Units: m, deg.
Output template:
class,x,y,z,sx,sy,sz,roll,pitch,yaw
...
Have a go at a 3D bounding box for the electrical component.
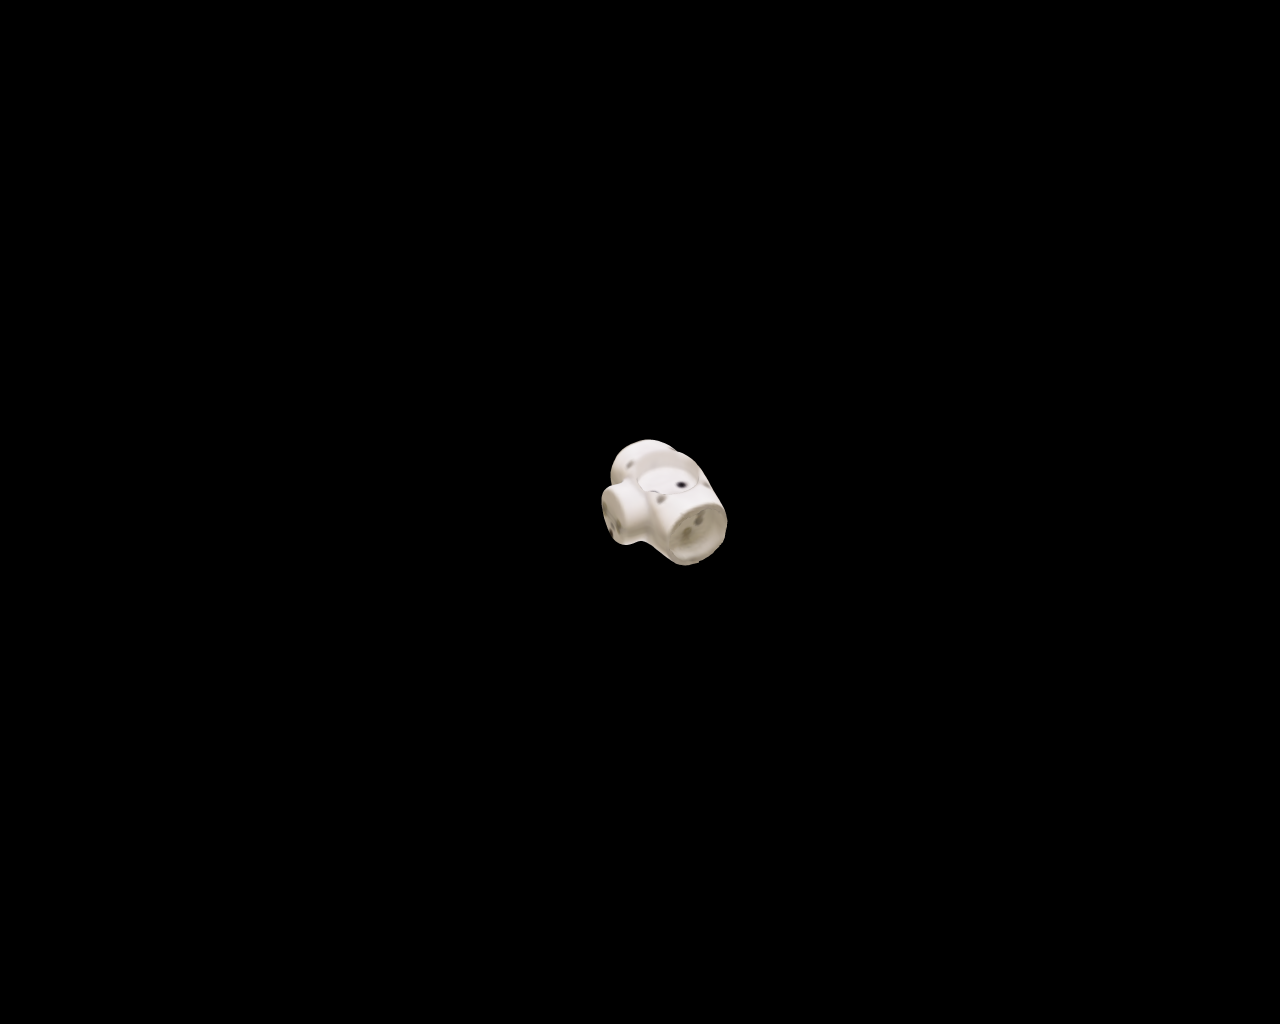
class,x,y,z,sx,sy,sz,roll,pitch,yaw
electrical component,0.001,-0.003,0.650,0.079,0.044,0.077,-17,41,-21
